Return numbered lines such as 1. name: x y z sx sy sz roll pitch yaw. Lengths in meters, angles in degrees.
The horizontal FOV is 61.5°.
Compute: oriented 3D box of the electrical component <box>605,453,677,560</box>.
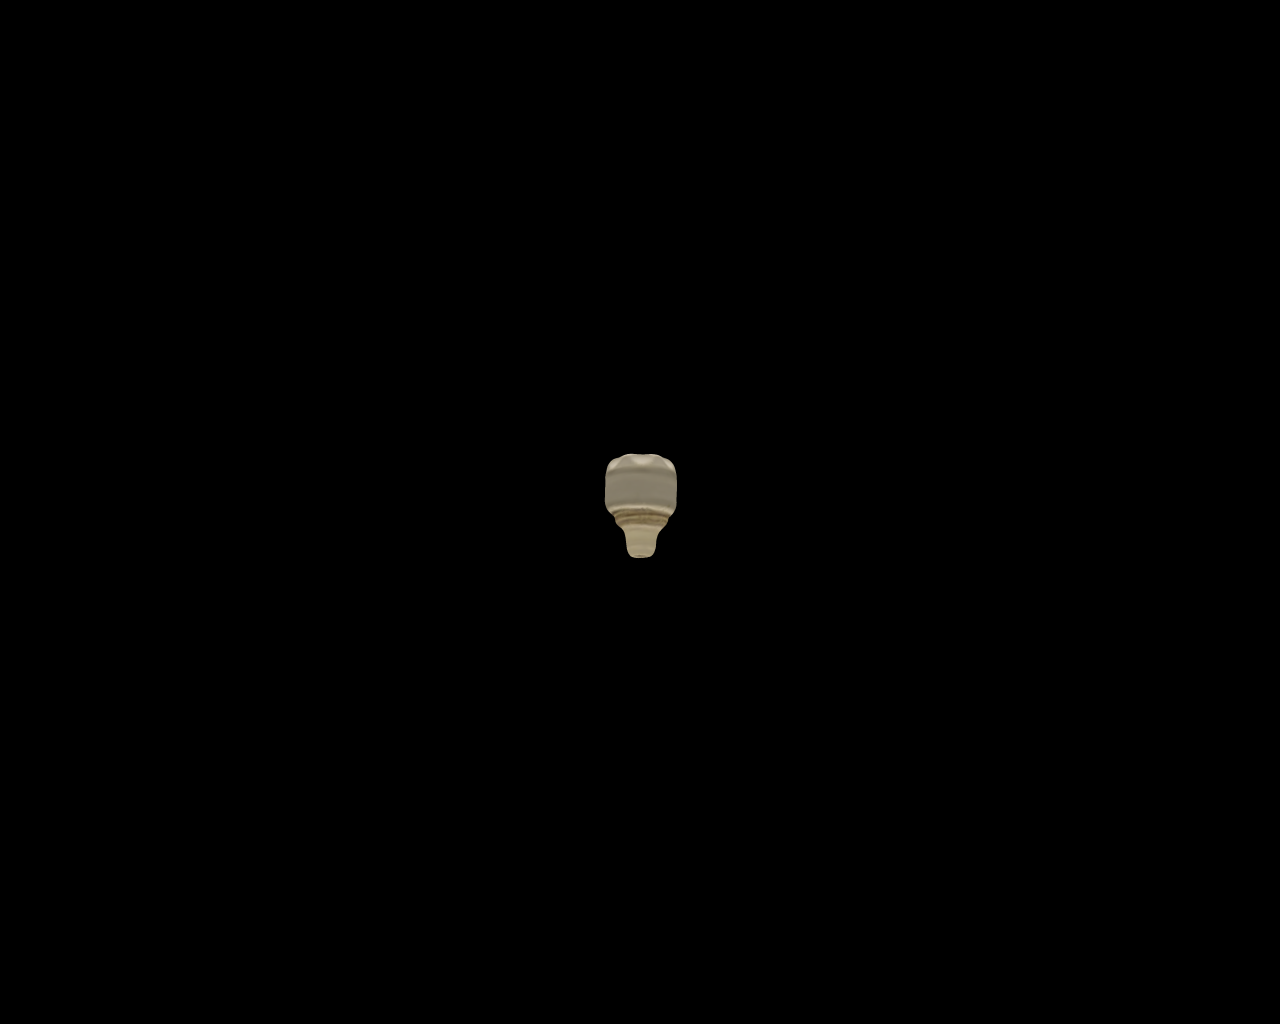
1. electrical component: 0.001 -0.003 0.650 0.043 0.062 0.043 0 -11 0
